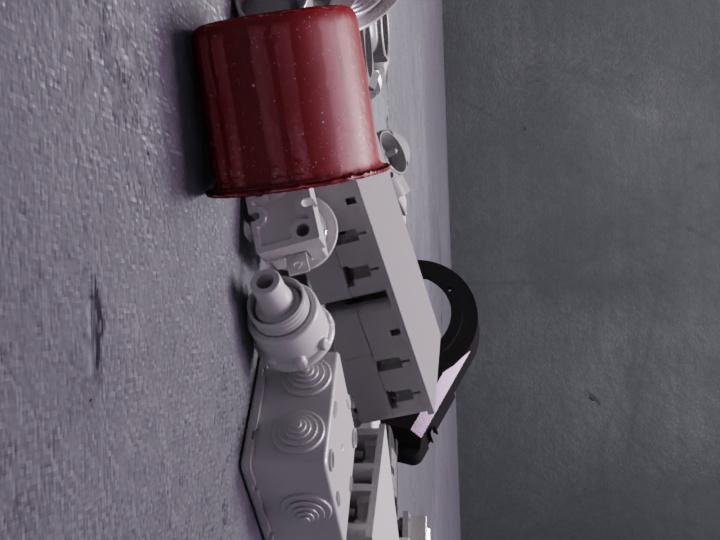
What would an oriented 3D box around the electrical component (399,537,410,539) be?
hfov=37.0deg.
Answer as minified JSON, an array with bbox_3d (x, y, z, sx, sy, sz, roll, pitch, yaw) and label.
[{"bbox_3d":[0.022,0.242,0.899,0.065,0.077,0.047,61,28,-73],"label":"electrical component"}]

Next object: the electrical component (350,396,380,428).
[{"bbox_3d":[-0.007,0.125,0.824,0.075,0.047,0.083,-60,147,-75],"label":"electrical component"}]

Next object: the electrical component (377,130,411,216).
[{"bbox_3d":[0.021,-0.081,0.971,0.079,0.044,0.077,63,29,-7],"label":"electrical component"}]

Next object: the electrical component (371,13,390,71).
[{"bbox_3d":[-0.009,-0.192,0.854,0.095,0.059,0.053,25,63,-81],"label":"electrical component"}]

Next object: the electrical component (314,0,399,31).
[{"bbox_3d":[-0.008,-0.178,0.636,0.057,0.058,0.078,51,-8,10],"label":"electrical component"}]

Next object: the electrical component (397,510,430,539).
[{"bbox_3d":[0.033,0.297,1.010,0.078,0.063,0.121,74,15,-59],"label":"electrical component"}]

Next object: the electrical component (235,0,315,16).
[{"bbox_3d":[-0.045,-0.123,0.629,0.077,0.044,0.079,70,19,-65],"label":"electrical component"}]

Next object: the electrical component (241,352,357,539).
[{"bbox_3d":[-0.033,0.106,0.638,0.099,0.048,0.099,-84,169,-46],"label":"electrical component"}]

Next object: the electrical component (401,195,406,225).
[{"bbox_3d":[0.014,-0.065,1.033,0.076,0.047,0.065,70,19,-50],"label":"electrical component"}]

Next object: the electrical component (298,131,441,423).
[{"bbox_3d":[0.000,0.000,0.744,0.105,0.060,0.186,-77,151,-62],"label":"electrical component"}]

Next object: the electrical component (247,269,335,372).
[{"bbox_3d":[-0.044,0.024,0.605,0.062,0.048,0.048,67,21,-50],"label":"electrical component"}]

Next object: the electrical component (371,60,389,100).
[{"bbox_3d":[0.002,-0.184,0.991,0.081,0.043,0.043,-77,163,-61],"label":"electrical component"}]

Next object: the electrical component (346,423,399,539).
[{"bbox_3d":[-0.008,0.213,0.749,0.105,0.060,0.186,-80,165,-57],"label":"electrical component"}]

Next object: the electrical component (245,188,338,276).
[{"bbox_3d":[-0.040,-0.026,0.628,0.055,0.048,0.066,57,19,-72],"label":"electrical component"}]

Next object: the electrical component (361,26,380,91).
[{"bbox_3d":[-0.021,-0.148,0.736,0.042,0.064,0.081,-78,164,-65],"label":"electrical component"}]
